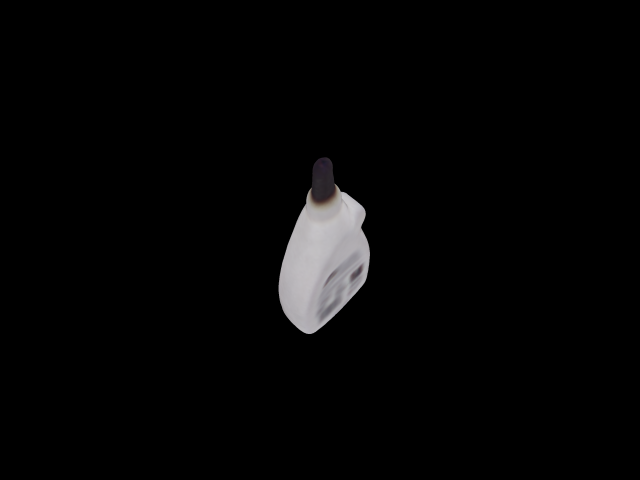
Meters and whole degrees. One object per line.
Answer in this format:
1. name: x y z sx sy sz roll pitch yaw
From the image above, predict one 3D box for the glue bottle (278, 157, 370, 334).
1. glue bottle: 0.004 0.001 0.400 0.037 0.173 0.078 39 66 22
